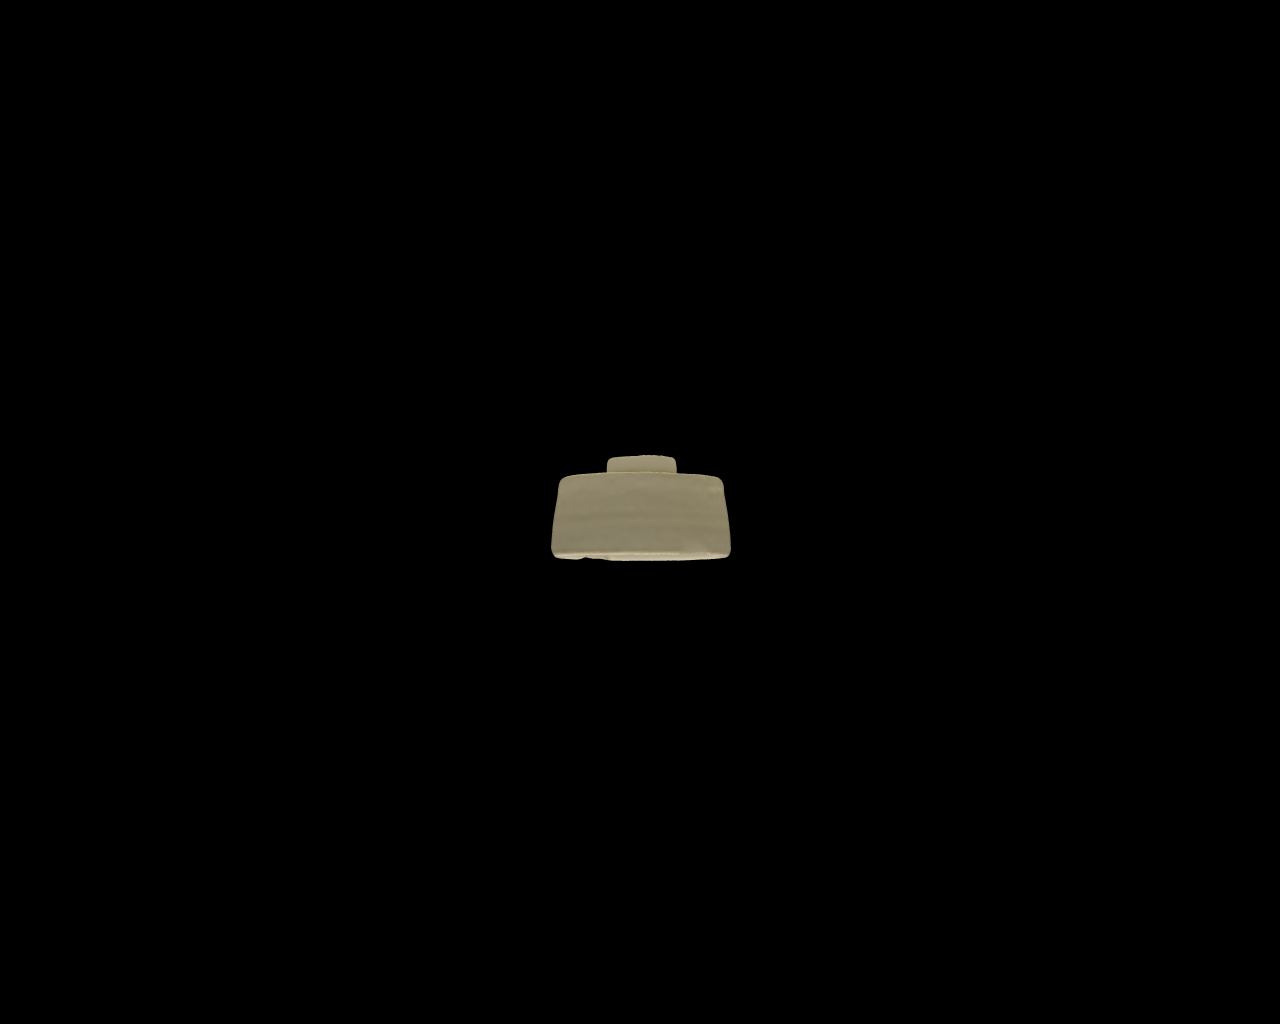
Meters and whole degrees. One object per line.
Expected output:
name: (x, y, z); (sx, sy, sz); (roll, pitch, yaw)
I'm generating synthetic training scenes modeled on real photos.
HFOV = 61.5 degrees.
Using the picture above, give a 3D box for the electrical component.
electrical component: (0.001, -0.003, 0.650); (0.108, 0.060, 0.108); (0, -4, 0)
